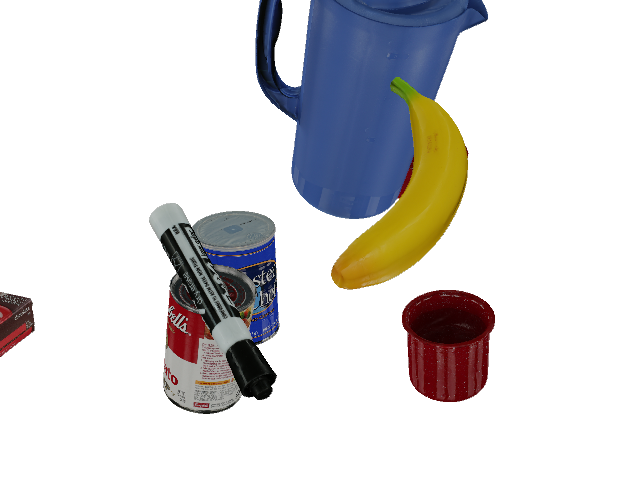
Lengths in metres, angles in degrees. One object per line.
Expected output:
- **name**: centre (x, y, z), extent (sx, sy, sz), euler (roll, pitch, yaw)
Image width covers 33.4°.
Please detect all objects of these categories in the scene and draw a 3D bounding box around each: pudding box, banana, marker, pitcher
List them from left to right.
- **pudding box**: centre (-0.324, 0.075, 0.938), extent (0.114, 0.039, 0.090), euler (8, 25, 19)
- **marker**: centre (-0.055, 0.030, 0.537), extent (0.020, 0.121, 0.020), euler (-23, -32, -16)
- **pitcher**: centre (0.031, -0.138, 0.948), extent (0.144, 0.243, 0.149), euler (-29, 59, -33)
- **banana**: centre (0.061, -0.033, 0.717), extent (0.069, 0.197, 0.037), euler (12, -43, 7)

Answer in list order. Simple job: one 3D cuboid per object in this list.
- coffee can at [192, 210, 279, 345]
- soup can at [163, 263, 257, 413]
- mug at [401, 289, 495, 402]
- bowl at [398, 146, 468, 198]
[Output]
- **coffee can**: centre (-0.104, 0.047, 1.327), extent (0.103, 0.140, 0.103), euler (-1, 26, 0)
- **soup can**: centre (-0.090, 0.079, 0.855), extent (0.068, 0.102, 0.068), euler (7, 31, -4)
- **mug**: centre (0.137, 0.104, 1.095), extent (0.093, 0.081, 0.117), euler (17, 39, 29)
- **bowl**: centre (0.082, -0.091, 1.210), extent (0.162, 0.055, 0.162), euler (8, 27, -4)
